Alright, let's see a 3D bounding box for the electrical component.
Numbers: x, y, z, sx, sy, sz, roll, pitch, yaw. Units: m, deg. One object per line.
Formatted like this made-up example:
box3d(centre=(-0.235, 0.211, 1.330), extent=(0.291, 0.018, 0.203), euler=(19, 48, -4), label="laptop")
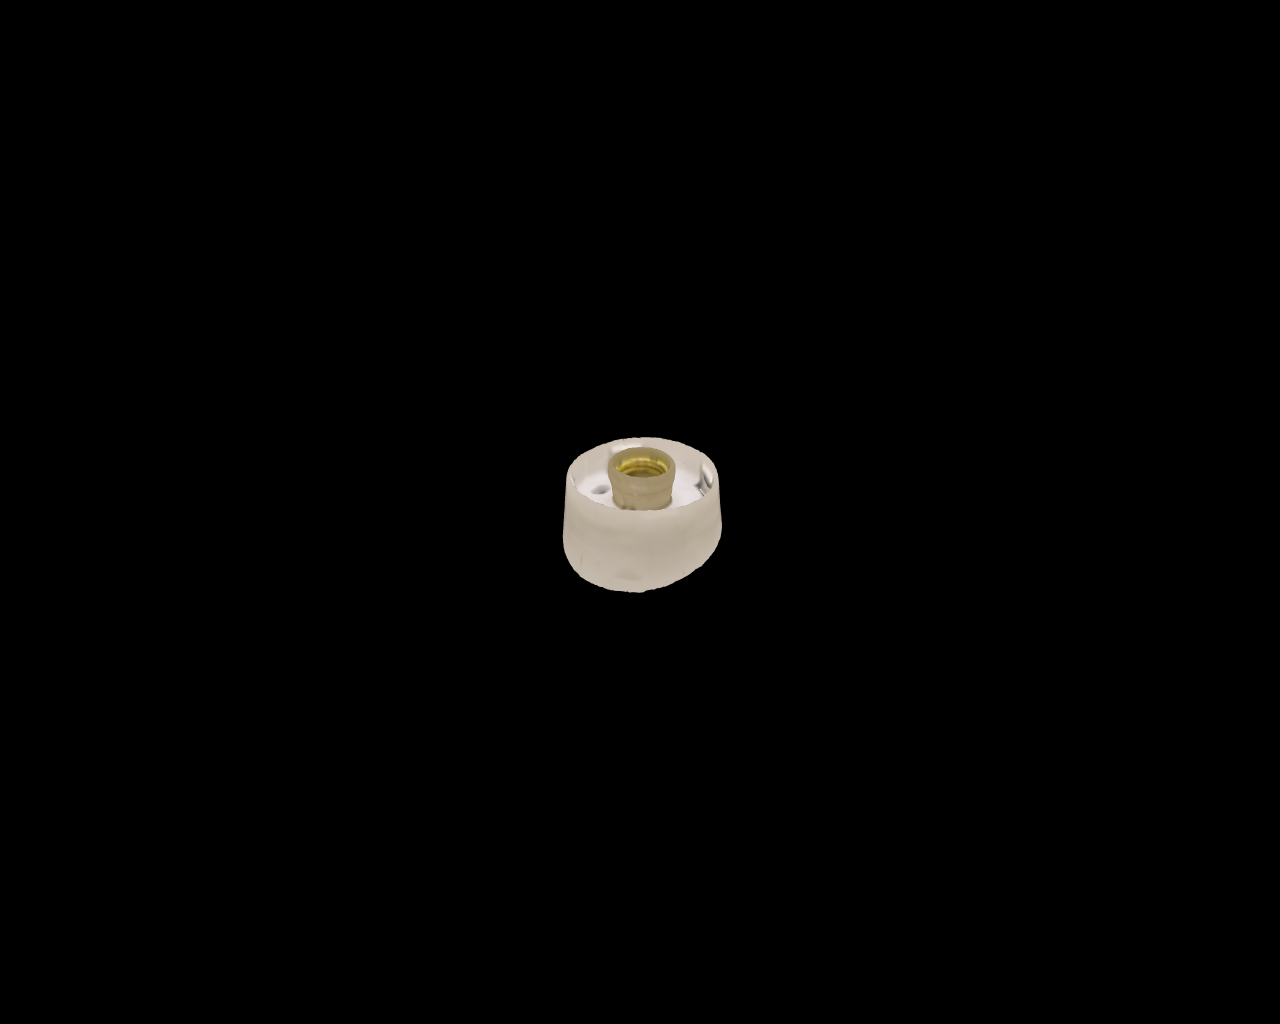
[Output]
box3d(centre=(0.001, -0.003, 0.650), extent=(0.099, 0.064, 0.099), euler=(0, 32, 0), label="electrical component")
